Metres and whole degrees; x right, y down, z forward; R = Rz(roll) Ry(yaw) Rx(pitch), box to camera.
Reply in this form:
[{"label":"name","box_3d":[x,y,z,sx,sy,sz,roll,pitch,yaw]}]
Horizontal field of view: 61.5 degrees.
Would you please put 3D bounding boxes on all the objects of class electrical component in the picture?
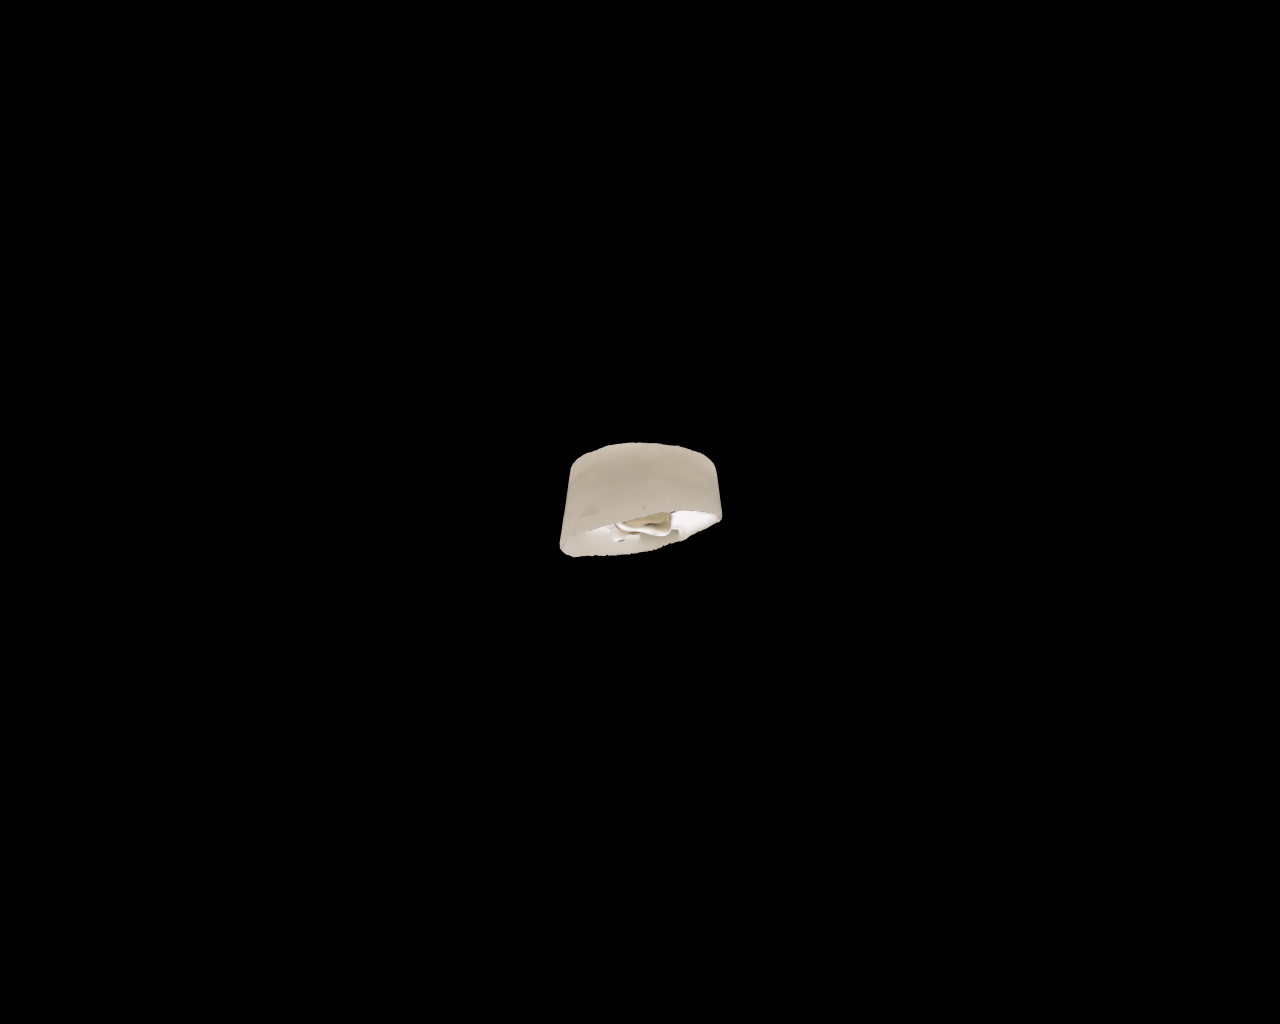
[{"label":"electrical component","box_3d":[0.001,-0.003,0.650,0.099,0.064,0.099,0,-20,0]}]
